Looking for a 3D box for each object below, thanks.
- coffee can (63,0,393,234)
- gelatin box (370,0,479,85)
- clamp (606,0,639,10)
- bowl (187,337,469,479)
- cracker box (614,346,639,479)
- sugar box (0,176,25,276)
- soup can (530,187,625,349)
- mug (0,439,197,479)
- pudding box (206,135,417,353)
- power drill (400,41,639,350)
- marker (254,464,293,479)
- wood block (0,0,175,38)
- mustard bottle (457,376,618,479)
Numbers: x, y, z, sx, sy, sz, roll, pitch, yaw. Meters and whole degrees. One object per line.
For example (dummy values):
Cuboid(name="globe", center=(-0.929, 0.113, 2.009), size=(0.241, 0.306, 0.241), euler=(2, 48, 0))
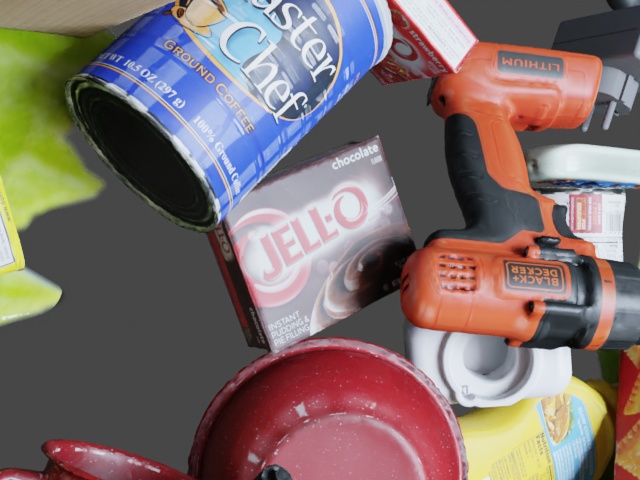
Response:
Cuboid(name="coffee can", center=(-0.045, -0.088, 0.549), size=(0.140, 0.103, 0.102), euler=(-47, 113, -21))
Cuboid(name="gelatin box", center=(0.037, -0.131, 0.614), size=(0.089, 0.073, 0.030), euler=(45, 70, -24))
Cuboid(name="clamp", center=(0.279, -0.195, 0.780), size=(0.171, 0.039, 0.120), euler=(19, 88, -35))
Cuboid(name="bowl", center=(0.009, 0.135, 0.581), size=(0.162, 0.055, 0.162), euler=(0, 90, -6))
Cuboid(name="cracker box", center=(0.262, 0.153, 0.680), size=(0.164, 0.072, 0.213), euler=(35, 49, -24))
Cuboid(name="sugar box", center=(-0.227, 0.000, 0.468), size=(0.176, 0.048, 0.093), euler=(-23, 116, -26))
Cuboid(name="soup can", center=(0.166, 0.017, 0.699), size=(0.068, 0.069, 0.102), euler=(0, 91, -31))
Cuboid(name="mug", center=(-0.116, 0.149, 0.523), size=(0.117, 0.093, 0.081), euler=(21, 86, -23))
Cuboid(name="pudding box", center=(-0.004, 0.001, 0.613), size=(0.113, 0.039, 0.090), euler=(-26, 104, -28))
Cuboid(name="power drill", center=(0.136, -0.025, 0.622), size=(0.184, 0.057, 0.187), euler=(6, 58, -9))
Cuboid(name="marker", center=(-0.050, 0.149, 0.549), size=(0.020, 0.121, 0.020), euler=(23, 42, -23))
Cuboid(name="wood block", center=(-0.104, -0.148, 0.451), size=(0.090, 0.206, 0.090), euler=(2, 90, -31))
Cuboid(name="mustard bottle", center=(0.134, 0.137, 0.688), size=(0.191, 0.058, 0.096), euler=(-22, 106, -29))
